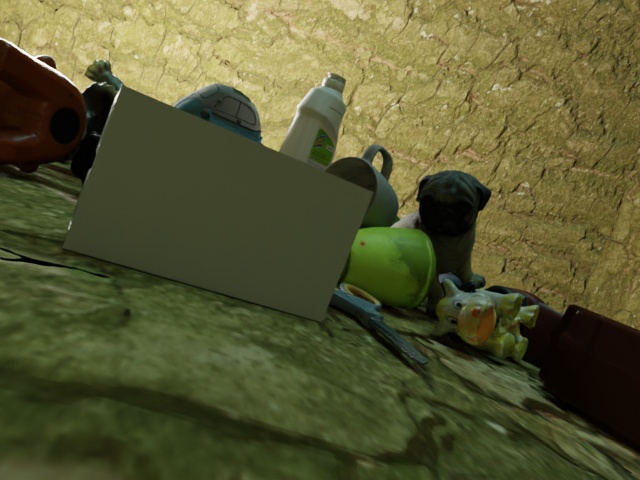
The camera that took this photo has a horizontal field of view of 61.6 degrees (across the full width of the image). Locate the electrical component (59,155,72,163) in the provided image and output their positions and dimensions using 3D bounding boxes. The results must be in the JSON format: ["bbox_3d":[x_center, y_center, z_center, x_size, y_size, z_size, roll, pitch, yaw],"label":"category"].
[{"bbox_3d":[-0.385,-0.129,0.775,0.094,0.021,0.063,21,4,-25],"label":"electrical component"}]

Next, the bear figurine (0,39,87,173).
[{"bbox_3d":[-0.341,-0.145,0.544,0.196,0.120,0.132,21,7,18],"label":"bear figurine"}]

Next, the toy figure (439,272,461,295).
[{"bbox_3d":[0.196,0.077,0.830,0.058,0.064,0.154,-1,-1,12],"label":"toy figure"}]

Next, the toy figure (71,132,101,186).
[{"bbox_3d":[-0.202,-0.075,0.596,0.089,0.082,0.180,-8,3,16],"label":"toy figure"}]

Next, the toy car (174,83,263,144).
[{"bbox_3d":[-0.148,-0.184,0.826,0.161,0.103,0.109,18,19,-29],"label":"toy car"}]

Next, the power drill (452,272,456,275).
[{"bbox_3d":[0.233,0.059,1.249,0.208,0.086,0.232,33,12,32],"label":"power drill"}]

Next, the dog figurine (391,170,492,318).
[{"bbox_3d":[0.133,-0.021,0.690,0.173,0.190,0.121,23,48,38],"label":"dog figurine"}]

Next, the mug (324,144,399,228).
[{"bbox_3d":[0.056,-0.056,0.652,0.081,0.109,0.107,19,-5,30],"label":"mug"}]

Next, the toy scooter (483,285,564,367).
[{"bbox_3d":[0.285,0.118,0.660,0.135,0.075,0.184,18,8,-41],"label":"toy scooter"}]

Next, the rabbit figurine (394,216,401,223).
[{"bbox_3d":[0.138,0.037,0.947,0.159,0.121,0.170,28,16,-51],"label":"rabbit figurine"}]

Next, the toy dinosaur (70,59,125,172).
[{"bbox_3d":[-0.259,-0.127,0.811,0.192,0.131,0.404,51,7,27],"label":"toy dinosaur"}]

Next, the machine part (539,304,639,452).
[{"bbox_3d":[0.309,0.137,0.448,0.201,0.087,0.201,21,4,-29],"label":"machine part"}]

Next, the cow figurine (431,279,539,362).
[{"bbox_3d":[0.162,0.078,0.567,0.098,0.068,0.167,17,-3,38],"label":"cow figurine"}]
